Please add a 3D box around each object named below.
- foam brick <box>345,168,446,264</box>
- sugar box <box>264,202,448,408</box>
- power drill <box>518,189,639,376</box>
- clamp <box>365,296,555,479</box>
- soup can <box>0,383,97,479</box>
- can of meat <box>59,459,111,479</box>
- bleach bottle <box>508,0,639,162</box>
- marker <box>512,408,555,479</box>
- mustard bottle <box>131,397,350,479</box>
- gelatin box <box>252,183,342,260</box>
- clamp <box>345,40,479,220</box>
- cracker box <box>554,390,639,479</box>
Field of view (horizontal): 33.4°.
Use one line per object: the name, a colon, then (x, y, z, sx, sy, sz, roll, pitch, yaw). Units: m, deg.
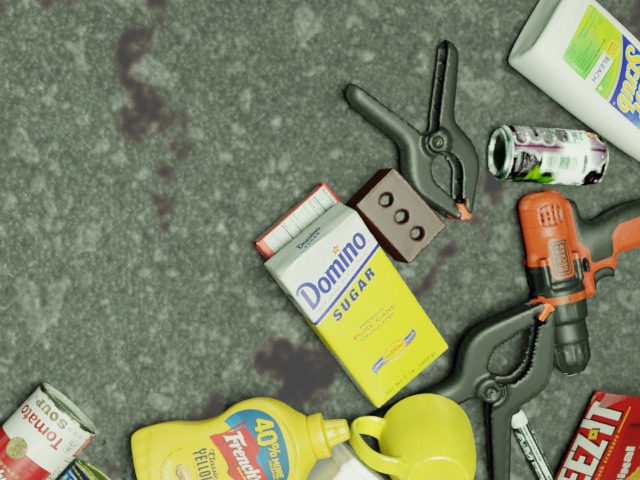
foam brick: (0.071, -0.023, 1.008, 0.053, 0.051, 0.078, -45, 101, -7)
sugar box: (0.036, 0.061, 0.984, 0.093, 0.048, 0.176, -41, 118, -8)
power drill: (0.296, 0.028, 1.057, 0.187, 0.057, 0.184, -13, 95, -12)
clamp: (0.150, 0.141, 1.023, 0.164, 0.036, 0.210, 24, 101, -11)
soup can: (-0.254, 0.185, 0.937, 0.068, 0.068, 0.102, 44, 82, -11)
can of meat: (-0.207, 0.253, 0.934, 0.084, 0.102, 0.057, -50, 136, -9)
bleach bottle: (0.309, -0.143, 1.052, 0.250, 0.068, 0.102, 34, 78, -15)
marker: (0.207, 0.199, 1.063, 0.020, 0.020, 0.121, -28, 98, -10)
mustard bottle: (-0.067, 0.194, 0.959, 0.191, 0.058, 0.096, -15, 82, 3)
gelatin box: (-0.006, 0.001, 1.004, 0.089, 0.030, 0.073, -42, 98, -8)
clamp: (0.095, -0.095, 1.017, 0.120, 0.039, 0.171, -17, 96, -10)
cracker box: (0.304, 0.231, 0.974, 0.072, 0.214, 0.164, 34, 77, -19)
